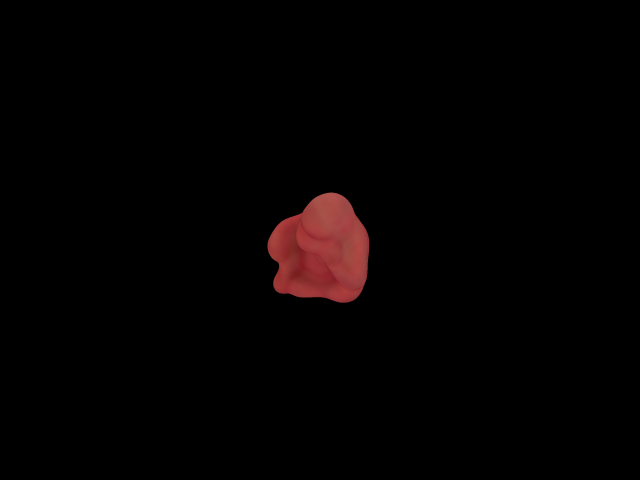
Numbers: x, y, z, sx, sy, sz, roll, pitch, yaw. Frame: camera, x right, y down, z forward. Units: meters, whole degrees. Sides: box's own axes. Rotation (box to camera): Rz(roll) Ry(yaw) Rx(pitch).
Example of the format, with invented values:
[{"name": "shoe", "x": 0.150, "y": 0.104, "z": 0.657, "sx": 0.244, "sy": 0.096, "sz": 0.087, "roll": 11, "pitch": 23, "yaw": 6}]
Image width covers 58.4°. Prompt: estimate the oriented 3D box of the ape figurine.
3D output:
[{"name": "ape figurine", "x": 0.004, "y": 0.001, "z": 0.400, "sx": 0.076, "sy": 0.092, "sz": 0.077, "roll": -33, "pitch": 61, "yaw": -20}]
